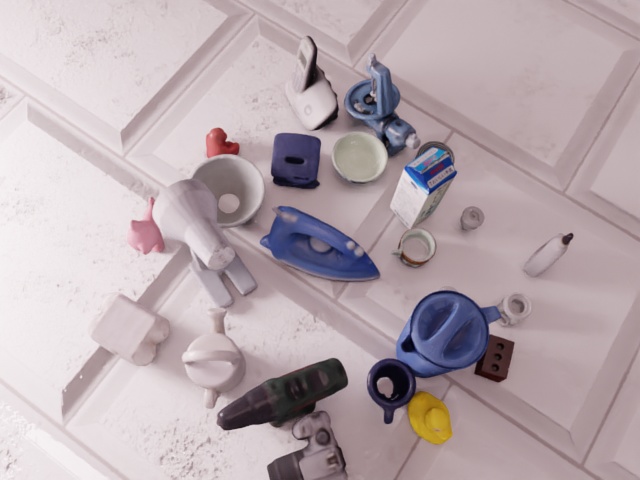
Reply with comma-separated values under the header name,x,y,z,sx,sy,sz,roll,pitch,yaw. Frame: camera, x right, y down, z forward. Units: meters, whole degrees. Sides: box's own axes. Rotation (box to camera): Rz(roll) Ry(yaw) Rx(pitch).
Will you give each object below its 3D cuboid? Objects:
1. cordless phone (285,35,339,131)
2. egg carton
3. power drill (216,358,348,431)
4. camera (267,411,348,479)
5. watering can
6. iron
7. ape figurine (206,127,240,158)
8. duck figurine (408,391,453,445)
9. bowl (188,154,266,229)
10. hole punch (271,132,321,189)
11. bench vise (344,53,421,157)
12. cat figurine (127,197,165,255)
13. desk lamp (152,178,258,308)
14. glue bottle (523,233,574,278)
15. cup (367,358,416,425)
name,x,y,z,sx,sy,sz,roll,pitch,yaw
cordless phone,-0.015,-0.342,1.254,0.094,0.185,0.147,-28,74,-11
egg carton,-0.373,0.174,1.117,0.150,0.069,0.107,27,72,7
power drill,-0.063,0.284,1.018,0.230,0.208,0.075,-23,73,-10
camera,-0.029,0.397,1.037,0.137,0.101,0.143,-18,72,-8
watering can,-0.196,0.213,1.045,0.101,0.194,0.173,-18,72,-8
iron,0.011,0.004,1.156,0.258,0.141,0.119,22,71,5
ape figurine,-0.219,-0.212,1.248,0.077,0.092,0.076,41,74,12
duck figurine,0.212,0.333,1.077,0.077,0.086,0.104,-29,74,-12
bowl,-0.197,-0.093,1.217,0.167,0.075,0.167,1,70,-2
hole punch,-0.050,-0.171,1.242,0.108,0.091,0.101,6,70,0
bench vise,0.146,-0.295,1.226,0.207,0.220,0.121,30,72,8
cat figurine,-0.351,-0.025,1.163,0.067,0.118,0.128,10,70,2
desk lamp,-0.216,0.008,1.106,0.118,0.213,0.203,-35,75,-13
glue bottle,0.470,0.020,1.153,0.037,0.173,0.078,39,74,11
cup,0.129,0.290,1.085,0.091,0.095,0.118,6,70,0
